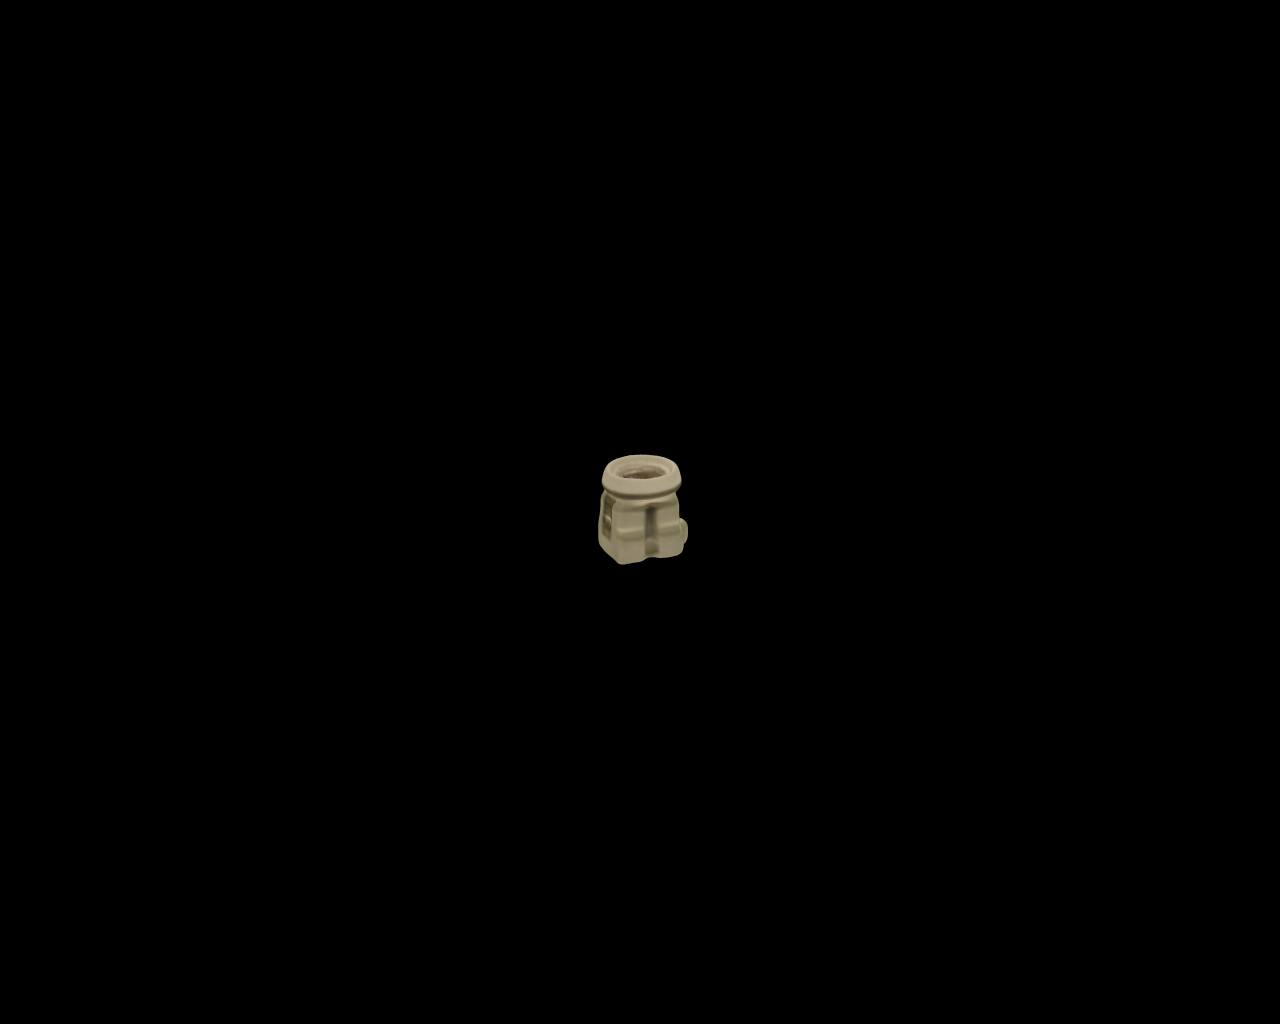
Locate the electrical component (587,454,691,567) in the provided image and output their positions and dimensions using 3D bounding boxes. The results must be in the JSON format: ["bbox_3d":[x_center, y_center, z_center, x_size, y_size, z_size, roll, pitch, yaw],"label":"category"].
[{"bbox_3d":[0.001,-0.003,0.650,0.066,0.055,0.048,-10,24,-22],"label":"electrical component"}]
